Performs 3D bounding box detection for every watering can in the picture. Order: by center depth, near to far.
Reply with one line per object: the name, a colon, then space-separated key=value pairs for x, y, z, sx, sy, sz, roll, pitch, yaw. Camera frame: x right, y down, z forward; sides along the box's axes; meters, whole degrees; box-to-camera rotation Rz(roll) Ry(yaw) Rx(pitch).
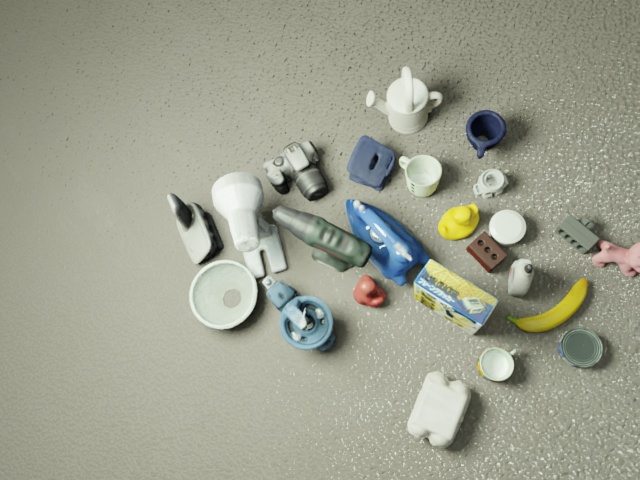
watering can: x=0.202 y=-0.337 z=1.372 sx=0.173 sy=0.194 sz=0.101 roll=-24 pitch=73 yaw=2

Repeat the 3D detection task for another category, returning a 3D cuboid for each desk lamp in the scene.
desk lamp: x=-0.163 y=-0.032 z=1.342 sx=0.118 sy=0.214 sz=0.203 roll=-19 pitch=73 yaw=4

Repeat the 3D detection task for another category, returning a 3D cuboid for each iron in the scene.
iron: x=0.136 y=-0.022 z=1.329 sx=0.118 sy=0.141 sz=0.258 roll=-42 pitch=73 yaw=-3

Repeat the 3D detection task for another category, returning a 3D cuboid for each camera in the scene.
camera: x=-0.053 y=-0.161 z=1.416 sx=0.143 sy=0.101 sz=0.136 roll=-31 pitch=73 yaw=0

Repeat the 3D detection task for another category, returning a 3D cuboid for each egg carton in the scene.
egg carton: x=0.260 y=0.370 z=1.247 sx=0.107 sy=0.069 sz=0.150 roll=21 pitch=80 yaw=14

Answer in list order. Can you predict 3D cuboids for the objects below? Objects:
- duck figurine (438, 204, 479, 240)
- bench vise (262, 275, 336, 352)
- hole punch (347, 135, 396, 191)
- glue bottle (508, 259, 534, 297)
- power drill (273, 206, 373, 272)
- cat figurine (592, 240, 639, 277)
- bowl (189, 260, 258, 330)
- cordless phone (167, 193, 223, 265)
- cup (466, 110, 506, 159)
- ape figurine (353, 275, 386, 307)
duck figurine: x=0.325 y=-0.048 z=1.335 sx=0.104 sy=0.086 sz=0.077 roll=-32 pitch=73 yaw=0
bench vise: x=-0.065 y=0.165 z=1.272 sx=0.207 sy=0.220 sz=0.121 roll=27 pitch=81 yaw=15
hole punch: x=0.128 y=-0.189 z=1.400 sx=0.101 sy=0.091 sz=0.109 roll=23 pitch=80 yaw=14
glue bottle: x=0.439 y=0.074 z=1.240 sx=0.037 sy=0.173 sz=0.078 roll=4 pitch=76 yaw=11
power drill: x=0.012 y=0.005 z=1.307 sx=0.229 sy=0.208 sz=0.076 roll=23 pitch=80 yaw=14
cat figurine: x=0.675 y=0.032 z=1.242 sx=0.127 sy=0.118 sz=0.067 roll=17 pitch=79 yaw=13
bowl: x=-0.224 y=0.136 z=1.381 sx=0.167 sy=0.075 sz=0.167 roll=-2 pitch=75 yaw=9
cordless phone: x=-0.316 y=-0.030 z=1.380 sx=0.094 sy=0.185 sz=0.147 roll=-30 pitch=73 yaw=1
cup: x=0.390 y=-0.238 z=1.369 sx=0.091 sy=0.095 sz=0.118 roll=11 pitch=78 yaw=12
ape figurine: x=0.112 y=0.116 z=1.324 sx=0.076 sy=0.092 sz=0.078 roll=-11 pitch=74 yaw=6
